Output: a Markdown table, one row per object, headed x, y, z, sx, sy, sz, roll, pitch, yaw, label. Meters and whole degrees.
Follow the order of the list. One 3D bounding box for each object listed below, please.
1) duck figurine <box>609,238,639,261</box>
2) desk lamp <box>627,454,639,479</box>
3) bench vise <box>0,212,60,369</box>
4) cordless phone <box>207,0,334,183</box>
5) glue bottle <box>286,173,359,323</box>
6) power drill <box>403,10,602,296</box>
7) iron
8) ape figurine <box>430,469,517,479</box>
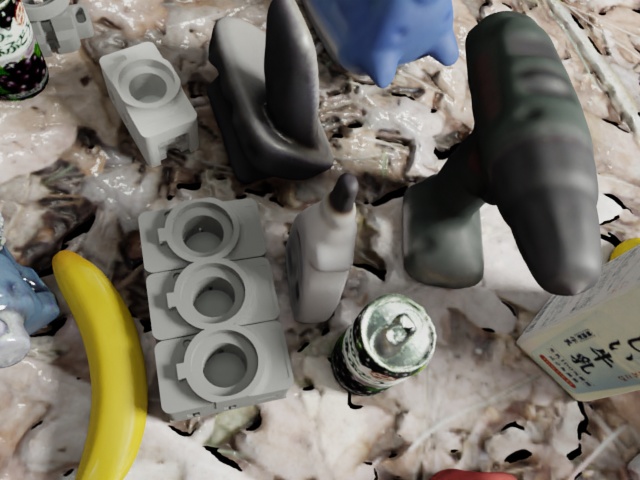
| x | y | z | sx | sy | sz | roll | pitch | yaw | label |
| --- | --- | --- | --- | --- | --- | --- | --- | --- | --- |
| 0.305 | 0.035 | 0.495 | 0.077 | 0.086 | 0.104 | 4 | 66 | -8 | duck figurine |
| 0.369 | 0.145 | 0.388 | 0.203 | 0.213 | 0.118 | -26 | 73 | -19 | desk lamp |
| -0.238 | -0.028 | 0.349 | 0.207 | 0.219 | 0.122 | 34 | 65 | 6 | bench vise |
| -0.036 | -0.141 | 0.454 | 0.094 | 0.185 | 0.147 | -20 | 71 | -17 | cordless phone |
| 0.004 | 0.001 | 0.406 | 0.037 | 0.173 | 0.078 | -2 | 67 | -11 | glue bottle |
| 0.126 | -0.040 | 0.427 | 0.075 | 0.208 | 0.229 | 6 | 66 | -7 | power drill |
| 0.044 | -0.282 | 0.554 | 0.119 | 0.141 | 0.258 | -23 | 73 | -19 | iron |
| 0.113 | 0.190 | 0.389 | 0.078 | 0.092 | 0.076 | -35 | 77 | -22 | ape figurine |
